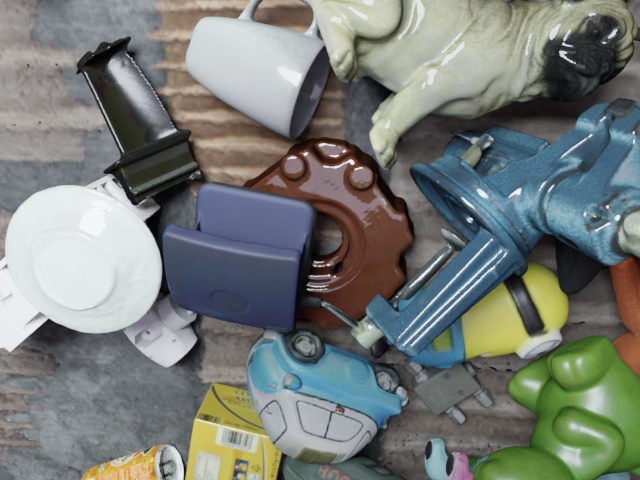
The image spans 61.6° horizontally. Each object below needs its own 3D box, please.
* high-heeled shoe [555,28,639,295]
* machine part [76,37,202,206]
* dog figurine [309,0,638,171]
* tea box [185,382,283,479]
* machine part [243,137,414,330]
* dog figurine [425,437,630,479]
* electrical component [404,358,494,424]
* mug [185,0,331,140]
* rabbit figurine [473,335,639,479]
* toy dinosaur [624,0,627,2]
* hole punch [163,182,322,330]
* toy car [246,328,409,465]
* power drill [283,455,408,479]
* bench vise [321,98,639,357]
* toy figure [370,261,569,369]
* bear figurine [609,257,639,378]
[{"bbox_3d":[0.291,-0.061,0.437,0.145,0.086,0.248,12,106,0],"label":"high-heeled shoe"},{"bbox_3d":[-0.165,-0.106,0.476,0.084,0.039,0.138,-26,100,-18],"label":"machine part"},{"bbox_3d":[0.103,-0.159,0.380,0.191,0.121,0.172,-24,119,16],"label":"dog figurine"},{"bbox_3d":[-0.092,0.252,0.588,0.098,0.068,0.169,14,111,2],"label":"tea box"},{"bbox_3d":[-0.001,-0.002,0.499,0.179,0.056,0.179,2,111,5],"label":"machine part"},{"bbox_3d":[0.215,0.282,0.535,0.219,0.108,0.191,12,74,0],"label":"dog figurine"},{"bbox_3d":[0.132,0.148,0.557,0.063,0.021,0.094,-39,101,16],"label":"electrical component"},{"bbox_3d":[-0.051,-0.151,0.440,0.107,0.081,0.109,22,113,6],"label":"mug"},{"bbox_3d":[0.207,0.193,0.465,0.170,0.121,0.159,-31,81,-24],"label":"rabbit figurine"},{"bbox_3d":[0.254,-0.261,0.363,0.472,0.105,0.198,-13,112,21],"label":"toy dinosaur"},{"bbox_3d":[-0.066,0.025,0.443,0.142,0.092,0.115,9,116,1],"label":"hole punch"},{"bbox_3d":[-0.002,0.160,0.517,0.162,0.103,0.109,23,142,-7],"label":"toy car"},{"bbox_3d":[0.025,0.307,0.486,0.086,0.232,0.207,26,89,-45],"label":"power drill"},{"bbox_3d":[0.123,0.005,0.393,0.240,0.224,0.128,-44,129,3],"label":"bench vise"},{"bbox_3d":[0.136,0.071,0.500,0.180,0.082,0.089,-5,111,9],"label":"toy figure"},{"bbox_3d":[0.305,0.082,0.466,0.120,0.132,0.195,13,104,12],"label":"bear figurine"}]
